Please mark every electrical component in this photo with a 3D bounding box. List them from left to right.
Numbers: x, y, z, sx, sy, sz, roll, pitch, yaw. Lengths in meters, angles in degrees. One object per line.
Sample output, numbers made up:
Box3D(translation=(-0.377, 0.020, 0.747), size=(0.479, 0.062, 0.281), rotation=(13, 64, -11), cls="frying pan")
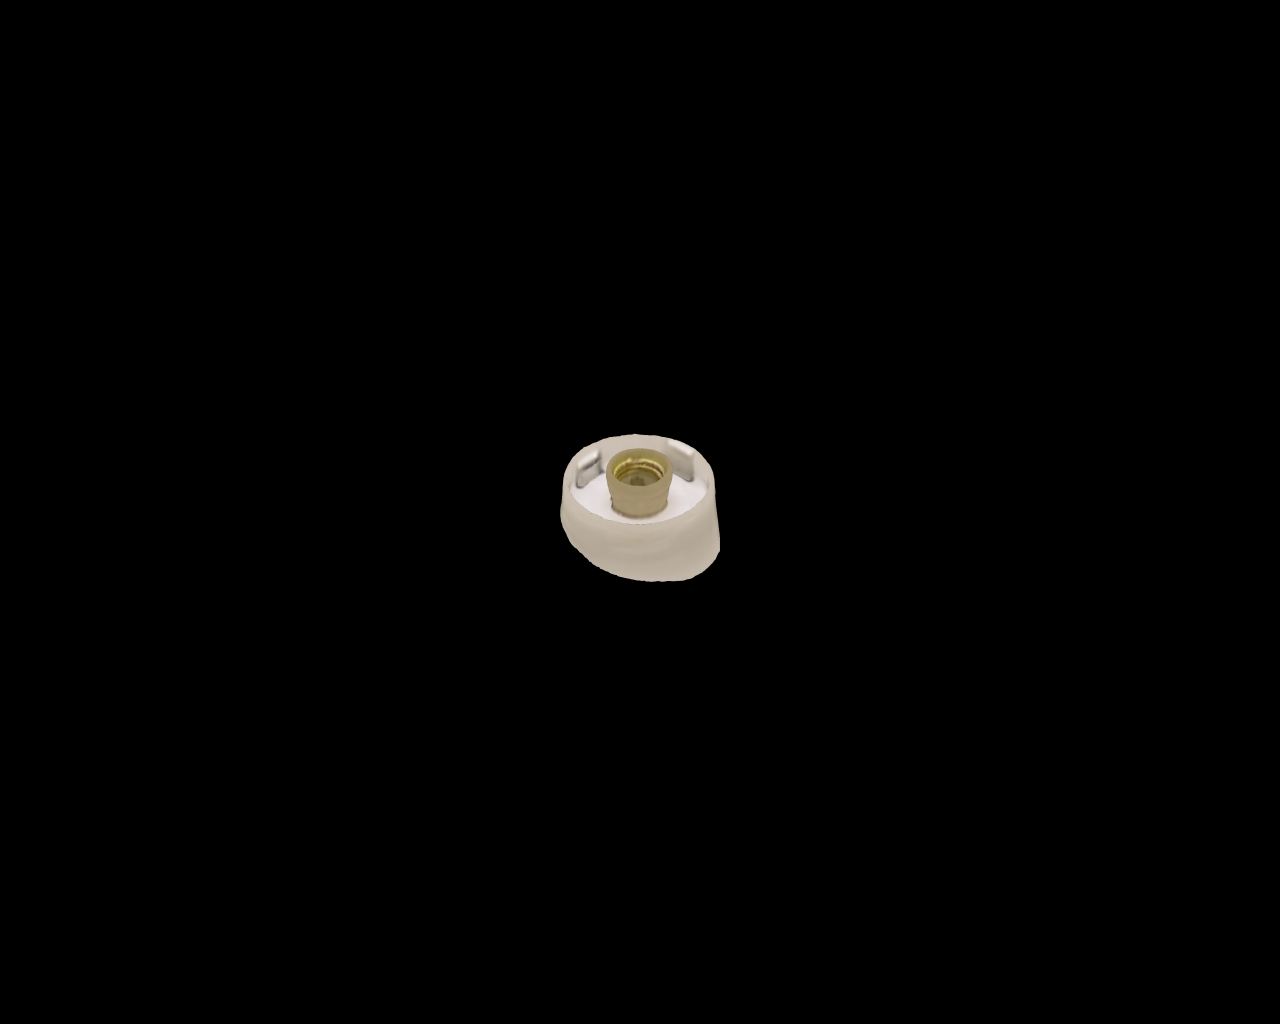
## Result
Box3D(translation=(0.001, -0.003, 0.650), size=(0.099, 0.064, 0.099), rotation=(0, 38, 0), cls="electrical component")
